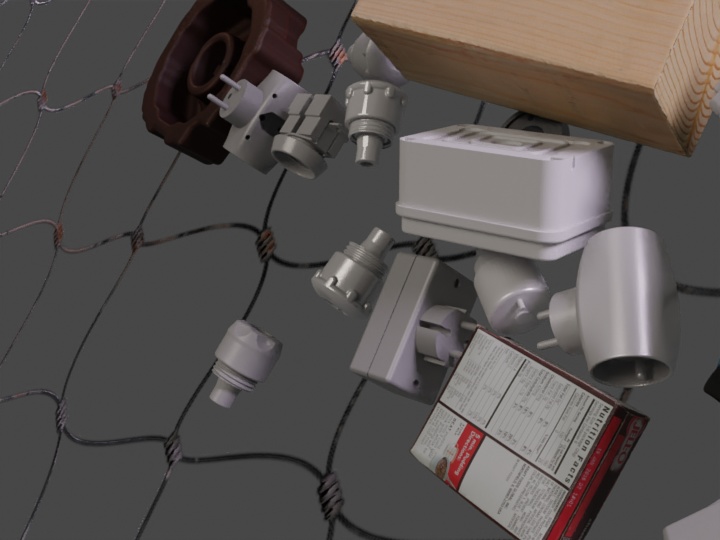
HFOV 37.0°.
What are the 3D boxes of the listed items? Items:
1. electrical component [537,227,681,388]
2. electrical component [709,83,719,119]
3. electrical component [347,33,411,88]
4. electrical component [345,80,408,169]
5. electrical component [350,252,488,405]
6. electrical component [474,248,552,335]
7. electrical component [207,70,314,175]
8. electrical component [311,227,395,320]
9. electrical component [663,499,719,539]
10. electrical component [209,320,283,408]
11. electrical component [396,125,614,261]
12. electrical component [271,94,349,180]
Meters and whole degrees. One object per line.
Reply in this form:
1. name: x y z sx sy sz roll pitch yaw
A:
1. electrical component: 0.131 0.025 0.592 0.079 0.043 0.077 -20 53 37
2. electrical component: 0.235 -0.095 0.545 0.096 0.062 0.061 -49 41 12
3. electrical component: 0.013 -0.166 0.836 0.062 0.048 0.048 20 81 57
4. electrical component: 0.009 -0.107 0.802 0.048 0.048 0.062 -7 68 43
5. electrical component: 0.047 0.039 0.667 0.076 0.047 0.083 12 76 48
6. electrical component: 0.088 0.003 0.652 0.040 0.040 0.078 -39 43 22
7. electrical component: -0.089 -0.131 0.890 0.077 0.079 0.043 -56 30 3
8. electrical component: 0.000 0.000 0.745 0.062 0.048 0.048 -55 39 -6
9. electrical component: 0.179 0.126 0.465 0.096 0.062 0.061 -35 45 26
10. electrical component: -0.088 0.071 0.791 0.043 0.043 0.062 32 92 50
11. electrical component: 0.085 -0.048 0.637 0.113 0.078 0.057 13 112 37
12. electrical component: -0.039 -0.105 0.849 0.066 0.048 0.055 13 69 49
